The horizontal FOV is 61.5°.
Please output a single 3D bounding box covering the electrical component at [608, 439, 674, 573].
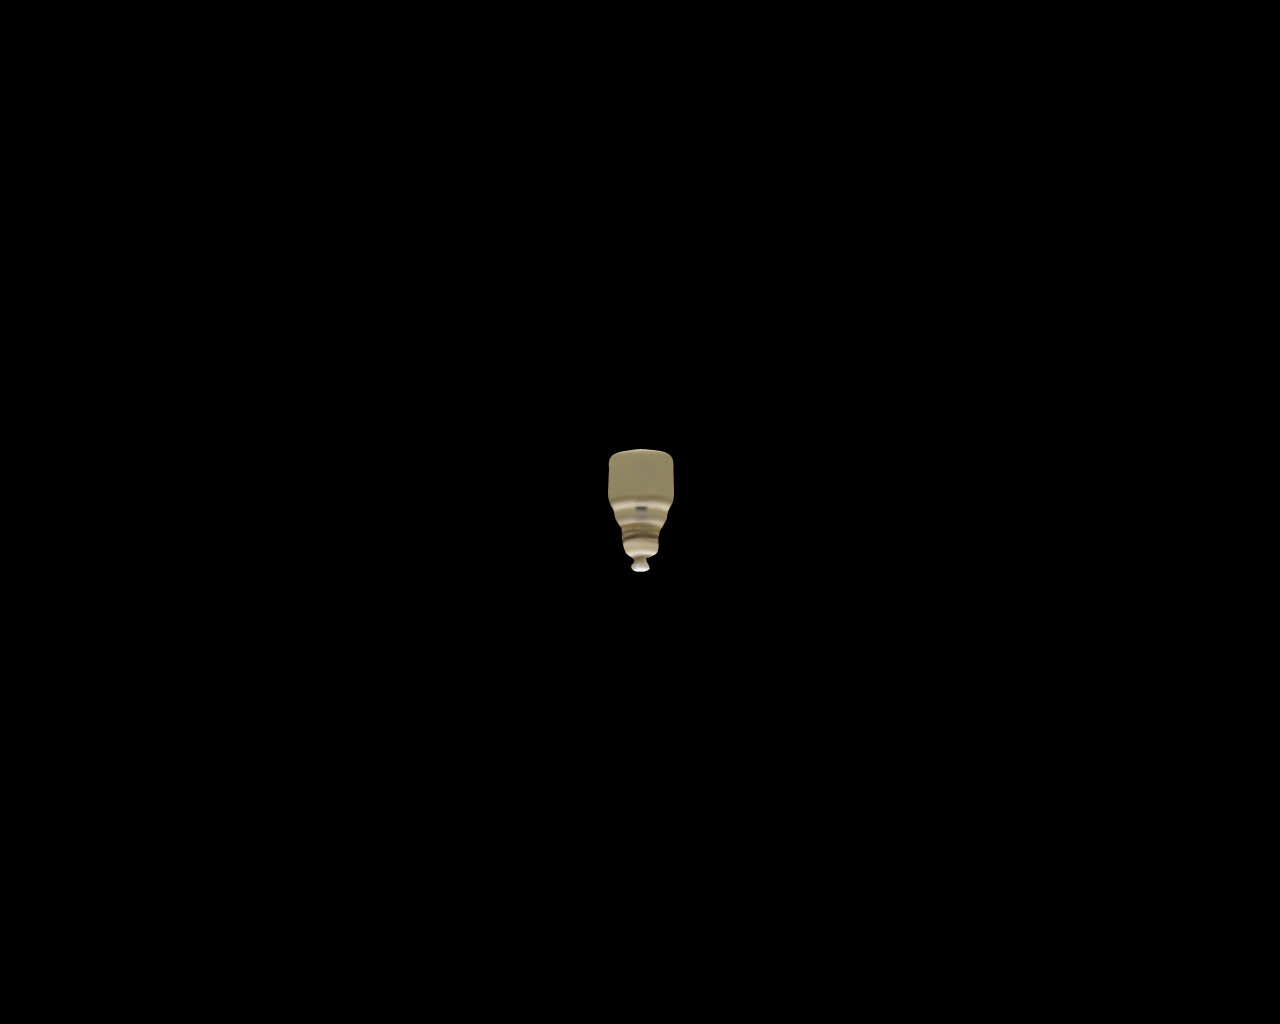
[{"bbox_3d":[0.001,-0.003,0.650,0.040,0.078,0.040,0,-10,0],"label":"electrical component"}]
